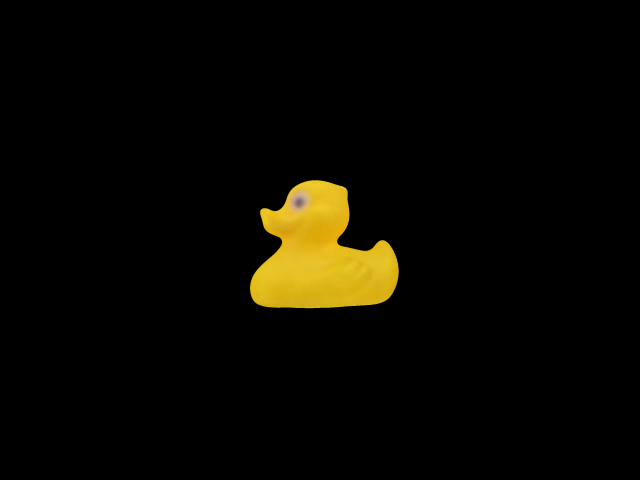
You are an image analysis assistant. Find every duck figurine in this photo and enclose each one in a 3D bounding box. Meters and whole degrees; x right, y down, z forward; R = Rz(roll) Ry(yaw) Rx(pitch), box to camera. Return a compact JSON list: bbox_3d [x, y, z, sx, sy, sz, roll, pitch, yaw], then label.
[{"bbox_3d":[0.004,0.001,0.400,0.105,0.086,0.077,0,0,-13],"label":"duck figurine"}]
